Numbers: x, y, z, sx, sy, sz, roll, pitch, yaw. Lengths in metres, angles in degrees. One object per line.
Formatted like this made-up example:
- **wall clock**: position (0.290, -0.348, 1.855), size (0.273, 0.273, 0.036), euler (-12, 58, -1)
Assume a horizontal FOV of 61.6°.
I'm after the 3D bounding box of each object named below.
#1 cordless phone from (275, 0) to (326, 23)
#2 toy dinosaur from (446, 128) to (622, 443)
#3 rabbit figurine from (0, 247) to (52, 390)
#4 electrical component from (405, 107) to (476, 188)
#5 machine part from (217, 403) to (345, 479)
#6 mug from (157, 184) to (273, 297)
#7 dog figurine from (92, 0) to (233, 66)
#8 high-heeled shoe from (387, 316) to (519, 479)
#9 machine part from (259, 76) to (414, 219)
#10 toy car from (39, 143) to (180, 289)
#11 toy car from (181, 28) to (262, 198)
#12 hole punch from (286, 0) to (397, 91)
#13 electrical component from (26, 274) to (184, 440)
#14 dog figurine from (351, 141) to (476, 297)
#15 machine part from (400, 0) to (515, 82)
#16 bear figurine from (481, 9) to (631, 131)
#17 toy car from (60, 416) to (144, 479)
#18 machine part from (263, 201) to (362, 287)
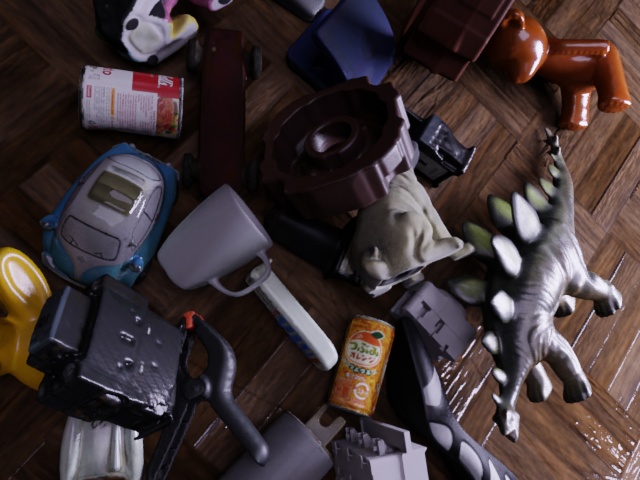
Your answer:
- **cordless phone**: position (-0.052, -0.384, 0.692), size (0.184, 0.089, 0.146), euler (33, 71, -22)
- **toy dinosaur**: position (0.274, 0.032, 0.674), size (0.198, 0.105, 0.471), euler (44, 50, -12)
- **rabbit figurine**: position (-0.298, 0.094, 0.491), size (0.173, 0.122, 0.162), euler (11, 65, -31)
- **electrical component**: position (0.132, -0.125, 0.691), size (0.119, 0.075, 0.048), euler (35, 69, -13)
- **machine part**: position (-0.069, 0.259, 0.538), size (0.243, 0.079, 0.079), euler (-42, 94, -21)
- **mug**: position (-0.109, 0.013, 0.571), size (0.107, 0.081, 0.109), euler (-35, 85, 2)
- **dog figurine**: position (-0.204, -0.331, 0.602), size (0.191, 0.108, 0.219), euler (-38, 74, 7)
- **high-heeled shoe**: position (0.165, 0.207, 0.630), size (0.145, 0.086, 0.248), euler (-4, 85, -23)
- **machine part**: position (0.018, -0.102, 0.591), size (0.179, 0.180, 0.056), euler (-55, 138, -21)
- **toy car**: position (-0.204, -0.028, 0.540), size (0.109, 0.103, 0.161), euler (30, 73, -12)
- **toy car**: position (-0.113, -0.144, 0.622), size (0.089, 0.053, 0.202), euler (0, 82, -9)
- **hole punch**: position (0.038, -0.241, 0.676), size (0.115, 0.092, 0.142), euler (40, 67, -13)
- **electrical component**: position (-0.190, 0.101, 0.484), size (0.134, 0.058, 0.115), euler (42, 25, -38)
- **dog figurine**: position (0.068, -0.045, 0.604), size (0.121, 0.172, 0.190), euler (-31, 75, 21)
- **machine part**: position (0.181, -0.310, 0.663), size (0.087, 0.201, 0.201), euler (28, 26, -5)
- **bear figurine**: position (0.321, -0.242, 0.759), size (0.196, 0.120, 0.132), euler (5, 80, -16)
- **toy car**: position (-0.205, 0.251, 0.503), size (0.073, 0.056, 0.201), euler (1, 78, -19)
- **machine part**: position (-0.001, -0.002, 0.639), size (0.139, 0.039, 0.084), euler (23, 80, -15)
